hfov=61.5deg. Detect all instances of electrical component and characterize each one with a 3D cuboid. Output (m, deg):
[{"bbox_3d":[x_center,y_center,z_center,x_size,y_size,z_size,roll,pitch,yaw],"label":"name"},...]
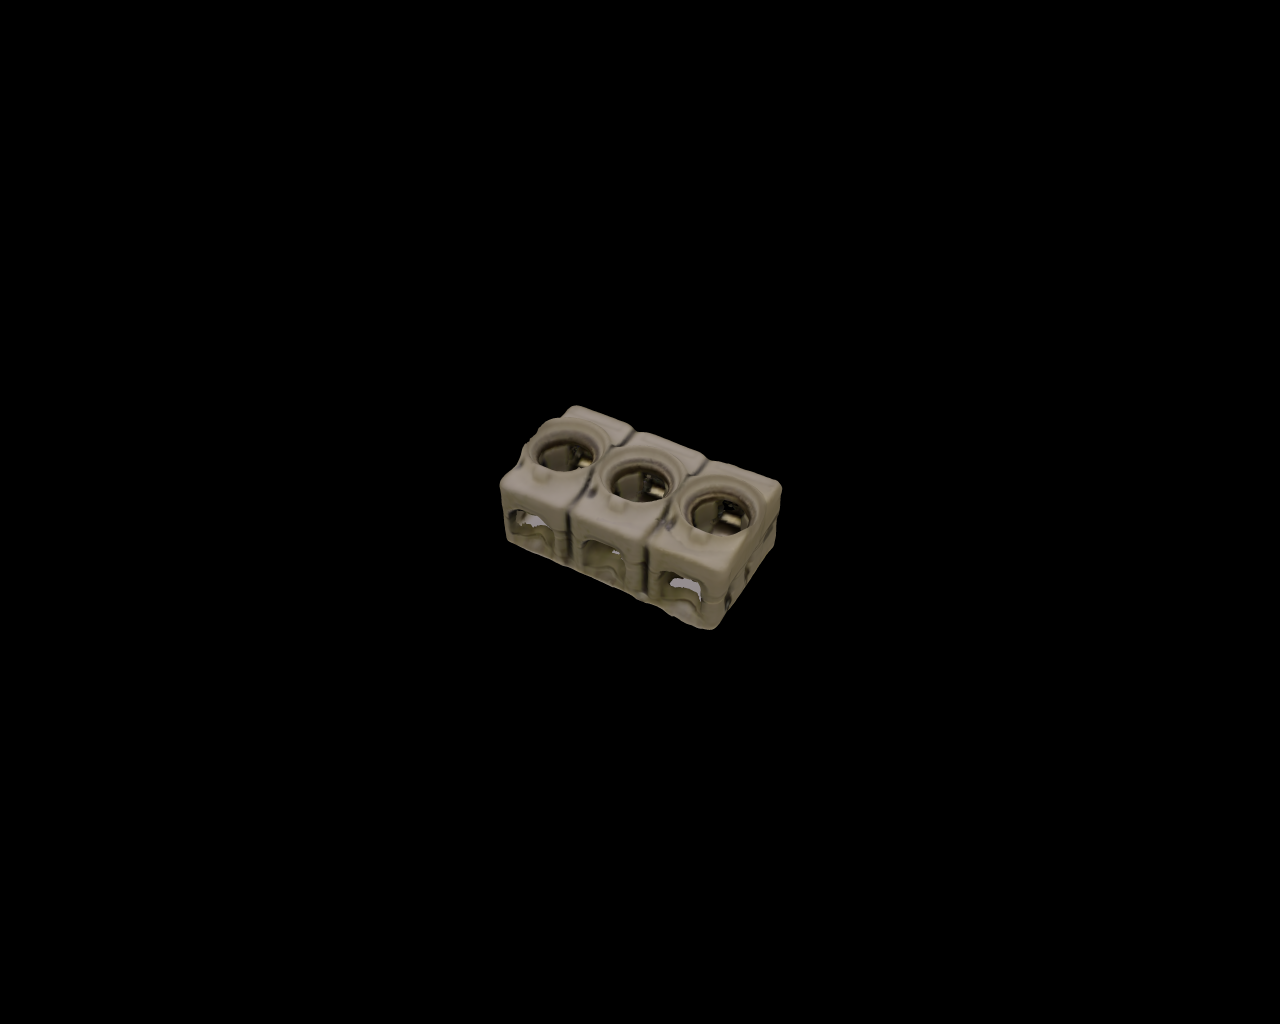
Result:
[{"bbox_3d":[0.001,-0.003,0.650,0.150,0.061,0.090,22,49,21],"label":"electrical component"}]
